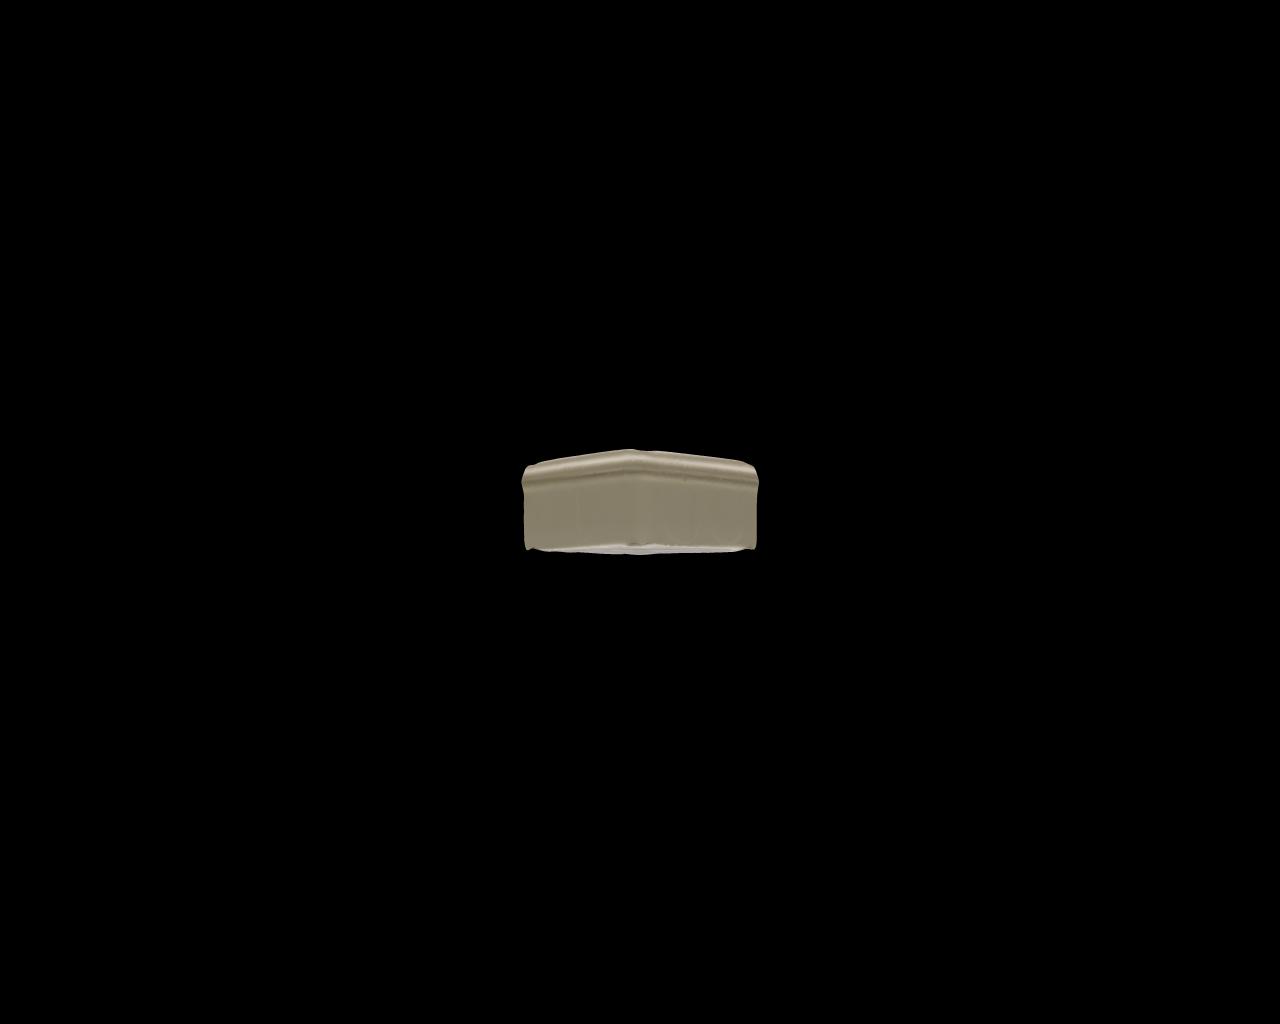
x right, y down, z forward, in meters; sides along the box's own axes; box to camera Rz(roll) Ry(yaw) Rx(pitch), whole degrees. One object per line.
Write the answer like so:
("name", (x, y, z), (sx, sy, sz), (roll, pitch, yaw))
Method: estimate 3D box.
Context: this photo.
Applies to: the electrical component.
("electrical component", (0.001, -0.003, 0.650), (0.108, 0.056, 0.109), (-4, -6, 43))
